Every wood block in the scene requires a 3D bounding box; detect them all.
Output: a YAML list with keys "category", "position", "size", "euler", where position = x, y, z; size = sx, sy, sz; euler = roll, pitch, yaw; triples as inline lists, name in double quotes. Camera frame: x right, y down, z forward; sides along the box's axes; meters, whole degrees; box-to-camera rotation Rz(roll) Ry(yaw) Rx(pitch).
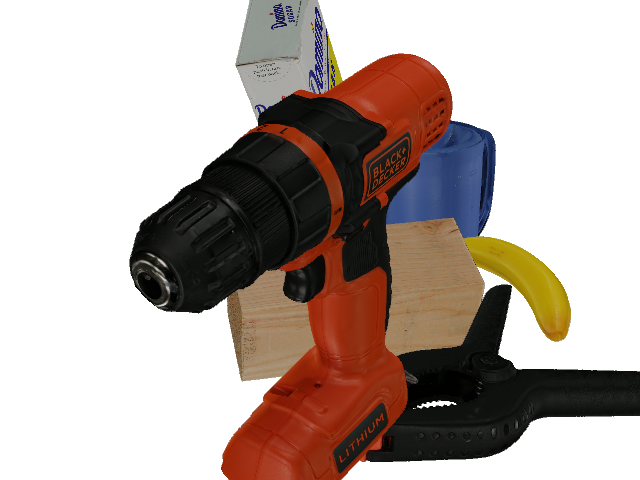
- category: "wood block"
  position: [0.026, 0.051, 0.933]
  size: [0.206, 0.090, 0.091]
  euler: [-6, 42, -11]

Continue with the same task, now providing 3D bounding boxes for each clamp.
- category: "clamp"
  position: [0.097, 0.082, 0.647]
  size: [0.209, 0.036, 0.165]
  euler: [-12, 26, -28]

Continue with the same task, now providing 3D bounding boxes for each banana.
- category: "banana"
  position: [0.195, 0.040, 1.065]
  size: [0.069, 0.037, 0.198]
  euler: [-33, 37, -15]

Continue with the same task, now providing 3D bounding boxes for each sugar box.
- category: "sugar box"
  position: [-0.005, -0.074, 0.705]
  size: [0.048, 0.176, 0.093]
  euler: [-6, 44, 12]

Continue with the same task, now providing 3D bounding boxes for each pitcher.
- category: "pitcher"
  position: [0.138, -0.020, 1.287]
  size: [0.149, 0.243, 0.145]
  euler: [0, 23, 6]

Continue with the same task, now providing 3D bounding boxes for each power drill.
- category: "power drill"
  position: [-0.007, 0.029, 0.464]
  size: [0.057, 0.188, 0.184]
  euler: [25, 42, 28]
